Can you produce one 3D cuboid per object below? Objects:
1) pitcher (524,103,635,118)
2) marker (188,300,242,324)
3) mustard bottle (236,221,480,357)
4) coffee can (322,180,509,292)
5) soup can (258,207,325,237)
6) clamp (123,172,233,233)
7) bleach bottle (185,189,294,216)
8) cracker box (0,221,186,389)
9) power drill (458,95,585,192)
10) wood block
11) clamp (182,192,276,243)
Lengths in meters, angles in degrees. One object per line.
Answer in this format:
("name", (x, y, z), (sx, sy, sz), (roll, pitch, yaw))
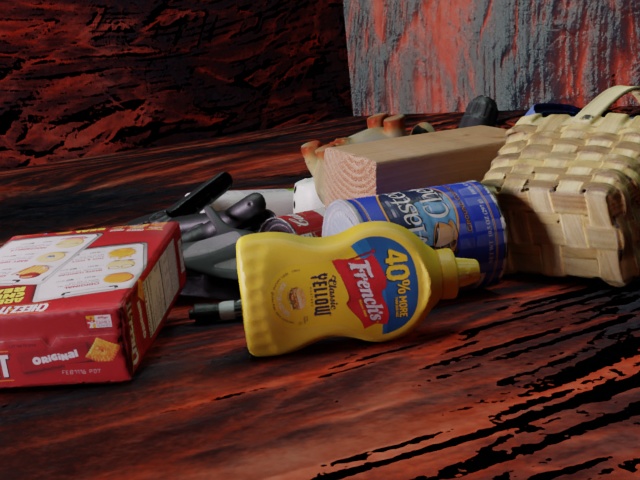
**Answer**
("pitcher", (0.358, -0.099, 1.314), (0.145, 0.149, 0.242), (3, 10, 41))
("marker", (-0.059, 0.062, 0.972), (0.121, 0.020, 0.020), (-6, 10, -1))
("mustard bottle", (0.032, 0.035, 0.849), (0.191, 0.096, 0.058), (-6, 9, -5))
("coffee can", (0.085, 0.005, 0.973), (0.140, 0.103, 0.103), (-9, 10, -20))
("soup can", (-0.008, 0.001, 1.150), (0.102, 0.068, 0.069), (-13, 12, -42))
("clamp", (-0.181, -0.014, 1.285), (0.210, 0.036, 0.165), (-26, 23, -10))
("bleach bottle", (-0.053, -0.043, 1.454), (0.250, 0.068, 0.103), (-7, 11, -21))
("cracker box", (-0.214, 0.052, 0.901), (0.164, 0.072, 0.213), (-5, 18, 6))
("power drill", (0.219, -0.078, 1.224), (0.188, 0.184, 0.057), (11, -14, 44))
("wood block", (0.114, -0.058, 1.097), (0.205, 0.091, 0.090), (-12, 19, -31))
("clamp", (-0.122, 0.001, 1.179), (0.171, 0.039, 0.120), (-26, -15, 9))
